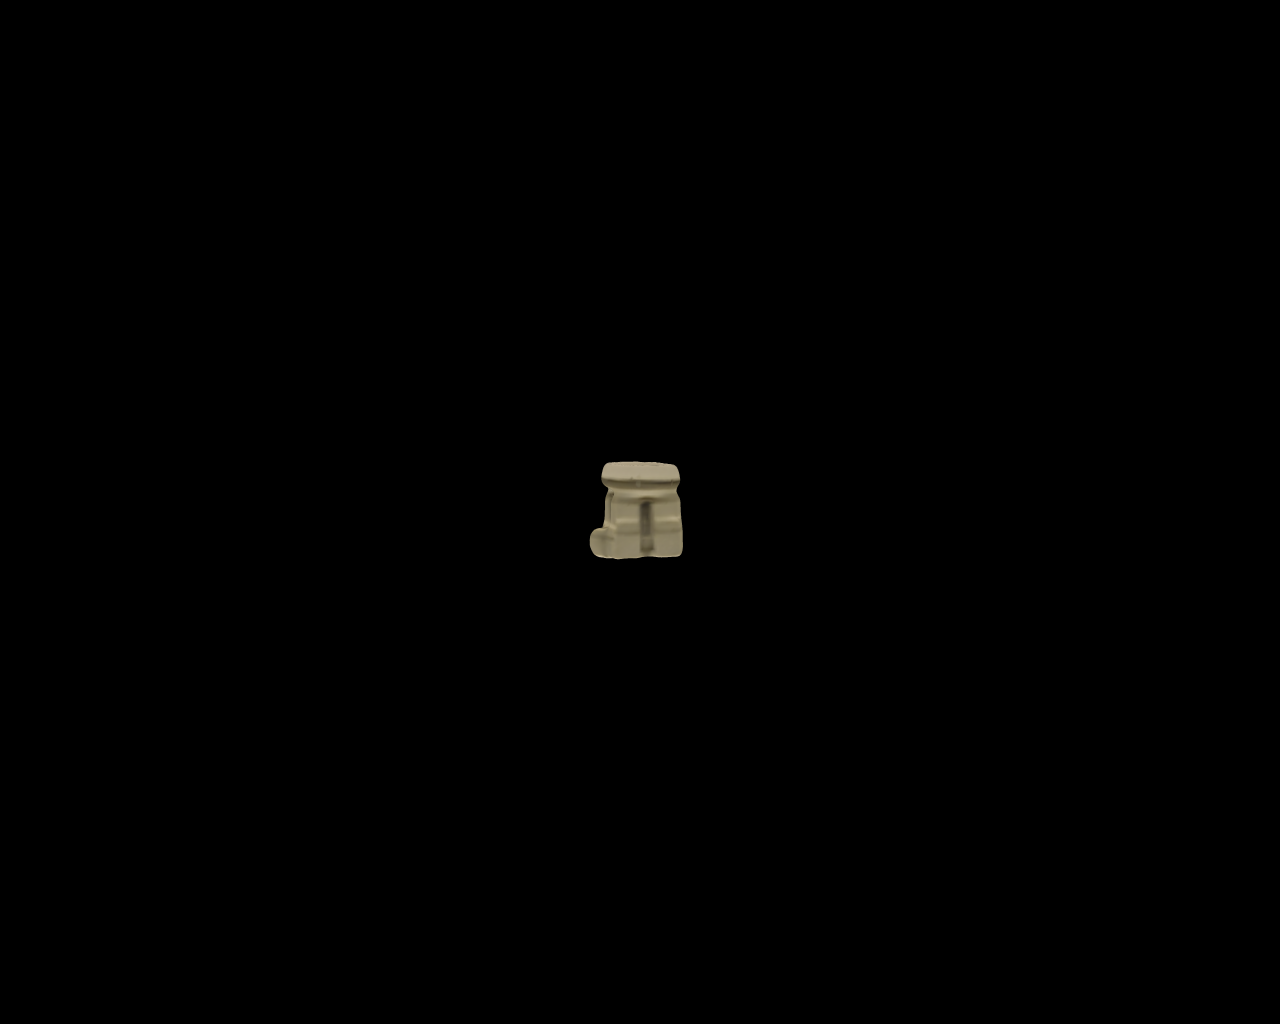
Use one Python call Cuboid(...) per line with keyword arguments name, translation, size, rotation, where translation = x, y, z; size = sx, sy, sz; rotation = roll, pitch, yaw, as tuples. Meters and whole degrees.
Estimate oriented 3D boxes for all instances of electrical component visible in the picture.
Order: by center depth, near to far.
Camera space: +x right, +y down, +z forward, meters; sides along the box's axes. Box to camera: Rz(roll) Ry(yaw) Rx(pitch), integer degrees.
Cuboid(name="electrical component", translation=(0.001, -0.003, 0.650), size=(0.066, 0.055, 0.048), rotation=(-2, 8, -14))
